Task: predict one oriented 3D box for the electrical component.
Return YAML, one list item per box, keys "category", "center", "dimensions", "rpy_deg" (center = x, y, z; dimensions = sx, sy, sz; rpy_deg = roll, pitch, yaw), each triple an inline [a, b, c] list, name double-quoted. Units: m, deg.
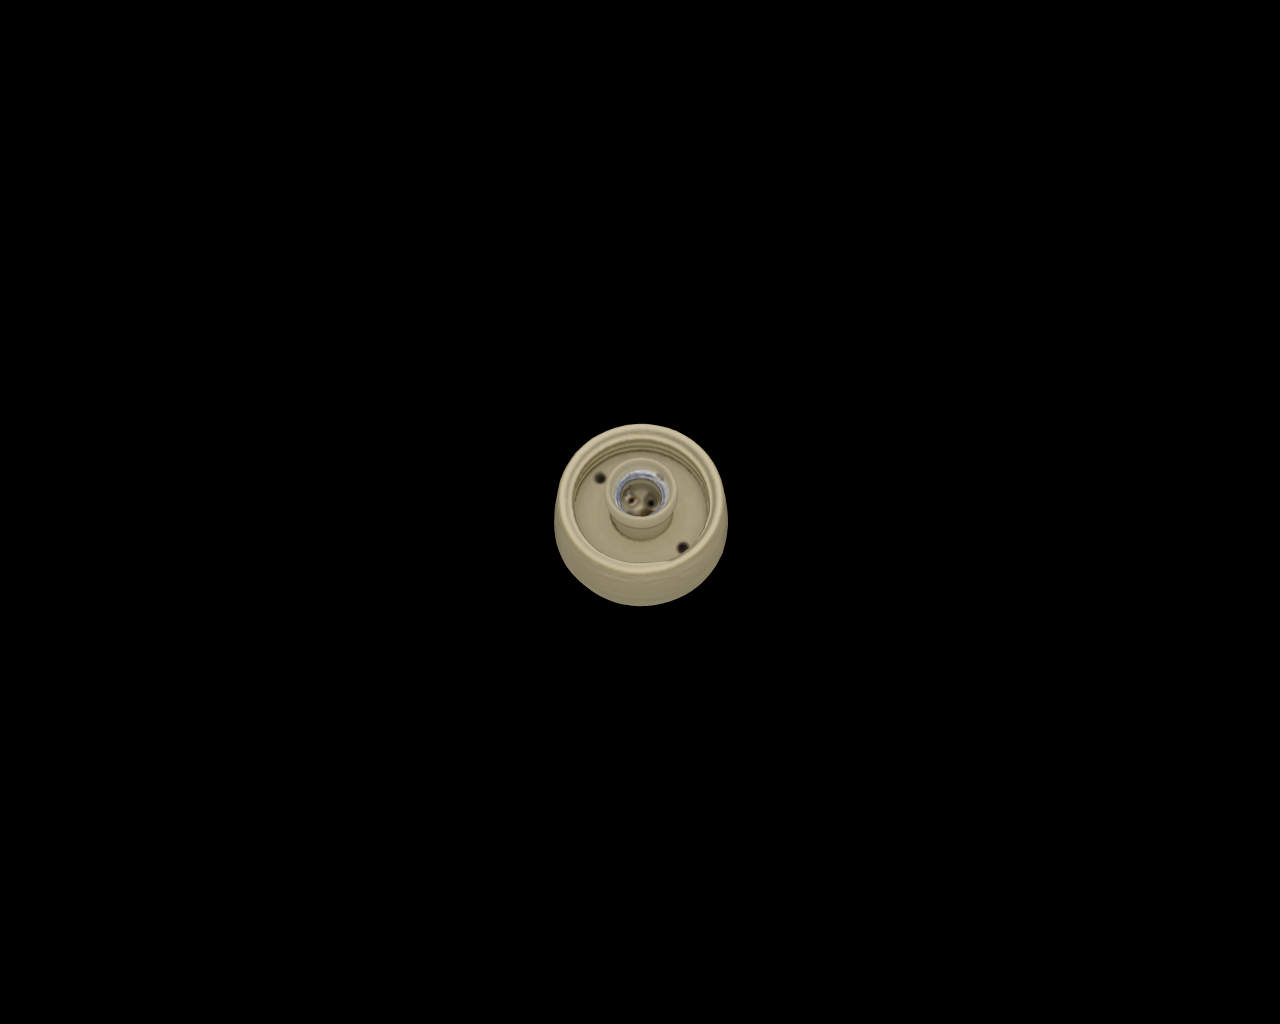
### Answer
- category: "electrical component"
  center: [0.001, -0.003, 0.650]
  dimensions: [0.108, 0.108, 0.060]
  rpy_deg: [0, -23, 0]
